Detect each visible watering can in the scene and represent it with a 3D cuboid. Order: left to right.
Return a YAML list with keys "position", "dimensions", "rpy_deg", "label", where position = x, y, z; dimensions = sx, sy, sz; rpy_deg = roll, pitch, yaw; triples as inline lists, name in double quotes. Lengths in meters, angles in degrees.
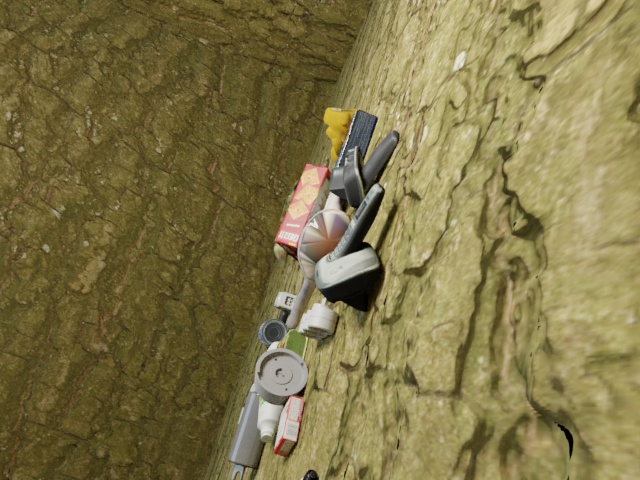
- position: [-0.006, 0.049, 1.129]
  dimensions: [0.224, 0.104, 0.348]
  rpy_deg: [-174, 101, -86]
  label: "watering can"

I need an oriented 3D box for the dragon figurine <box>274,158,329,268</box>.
- position: [-0.055, -0.108, 1.593]
  dimensions: [0.240, 0.122, 0.414]
  rpy_deg: [76, -149, -76]
  label: "dragon figurine"
